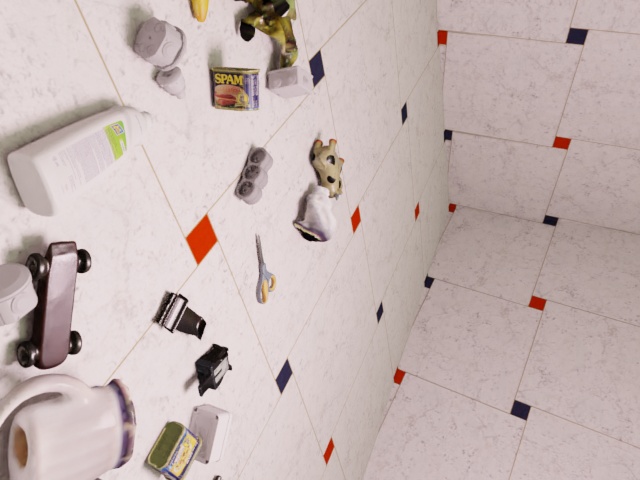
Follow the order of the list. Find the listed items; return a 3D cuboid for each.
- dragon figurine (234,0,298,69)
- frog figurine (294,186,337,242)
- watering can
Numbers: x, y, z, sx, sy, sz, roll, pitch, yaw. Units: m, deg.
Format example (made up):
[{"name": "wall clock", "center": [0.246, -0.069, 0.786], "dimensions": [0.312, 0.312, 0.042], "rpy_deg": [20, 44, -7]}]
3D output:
[{"name": "dragon figurine", "center": [-0.112, -0.572, 1.182], "dimensions": [0.248, 0.122, 0.401], "rpy_deg": [-78, 162, -54]}, {"name": "frog figurine", "center": [0.005, -0.078, 1.548], "dimensions": [0.135, 0.123, 0.161], "rpy_deg": [42, 71, -40]}, {"name": "watering can", "center": [-0.401, 0.349, 0.786], "dimensions": [0.225, 0.105, 0.343], "rpy_deg": [-5, 112, -46]}]
